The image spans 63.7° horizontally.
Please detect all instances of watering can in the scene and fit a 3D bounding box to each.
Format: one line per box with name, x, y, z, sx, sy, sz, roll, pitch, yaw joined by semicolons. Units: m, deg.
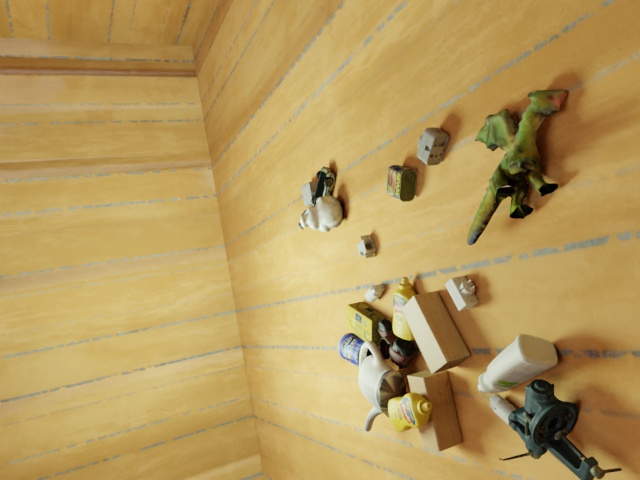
watering can;0.195;0.510;1.698;0.225;0.104;0.345;-161;65;-66

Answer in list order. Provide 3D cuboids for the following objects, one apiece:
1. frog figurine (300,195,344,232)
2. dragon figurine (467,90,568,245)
frog figurine;0.006;-0.099;1.958;0.123;0.160;0.136;21;115;59
dragon figurine;0.428;-0.184;1.207;0.402;0.122;0.248;125;149;-51
